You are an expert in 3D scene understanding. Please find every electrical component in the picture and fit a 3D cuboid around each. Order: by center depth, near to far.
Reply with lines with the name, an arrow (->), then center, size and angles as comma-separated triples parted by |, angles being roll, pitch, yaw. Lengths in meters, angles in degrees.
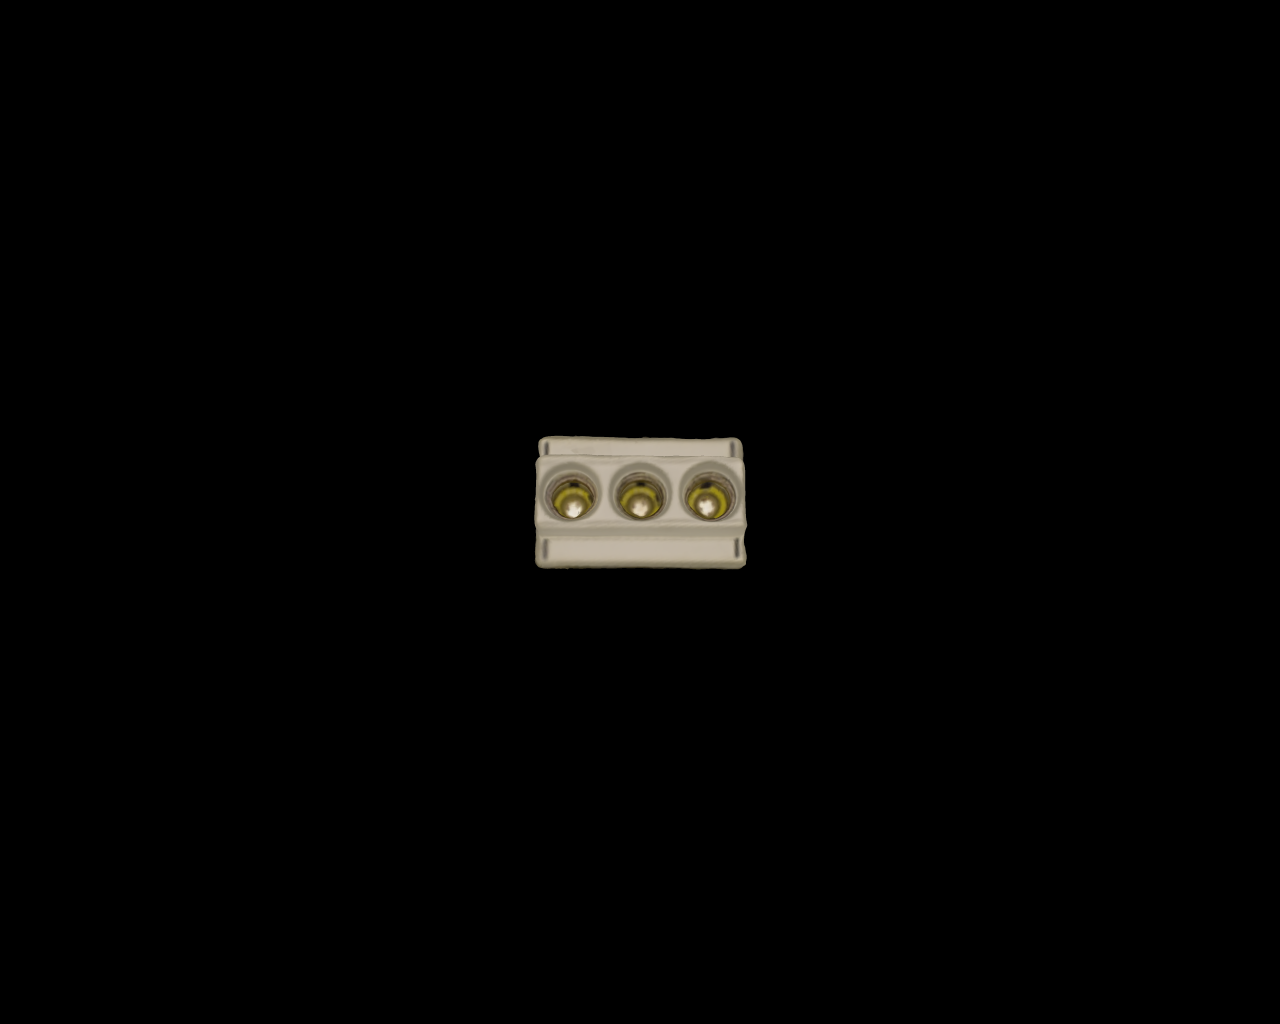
electrical component -> 0.001, -0.003, 0.650 | 0.121, 0.079, 0.063 | 0, -17, 0
